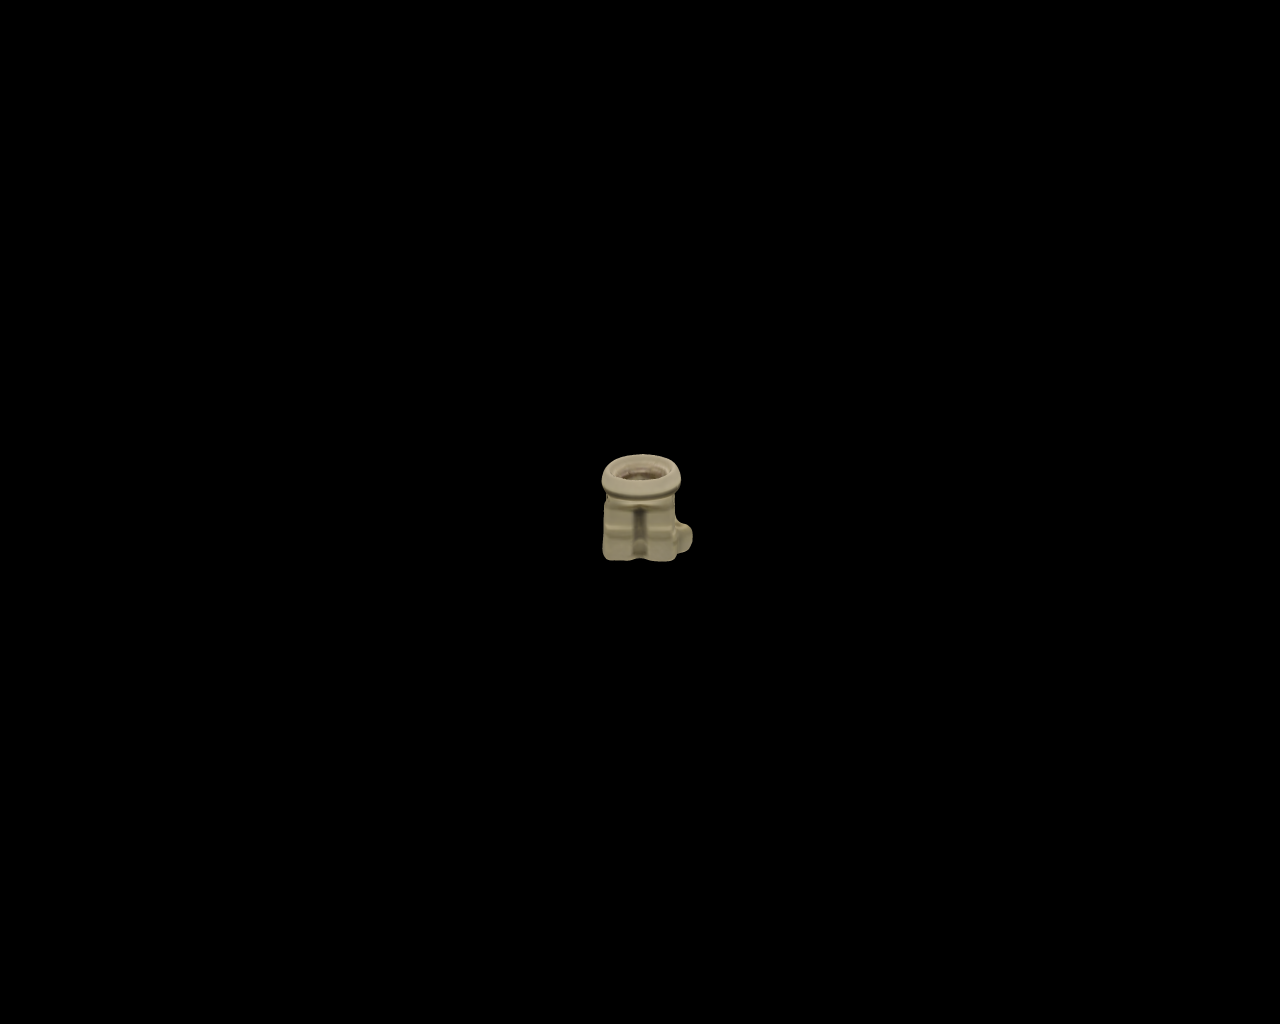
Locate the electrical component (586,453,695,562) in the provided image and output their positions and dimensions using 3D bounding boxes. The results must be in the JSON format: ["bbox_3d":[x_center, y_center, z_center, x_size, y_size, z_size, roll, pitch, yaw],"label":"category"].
[{"bbox_3d":[0.001,-0.003,0.650,0.066,0.055,0.048,0,24,0],"label":"electrical component"}]
